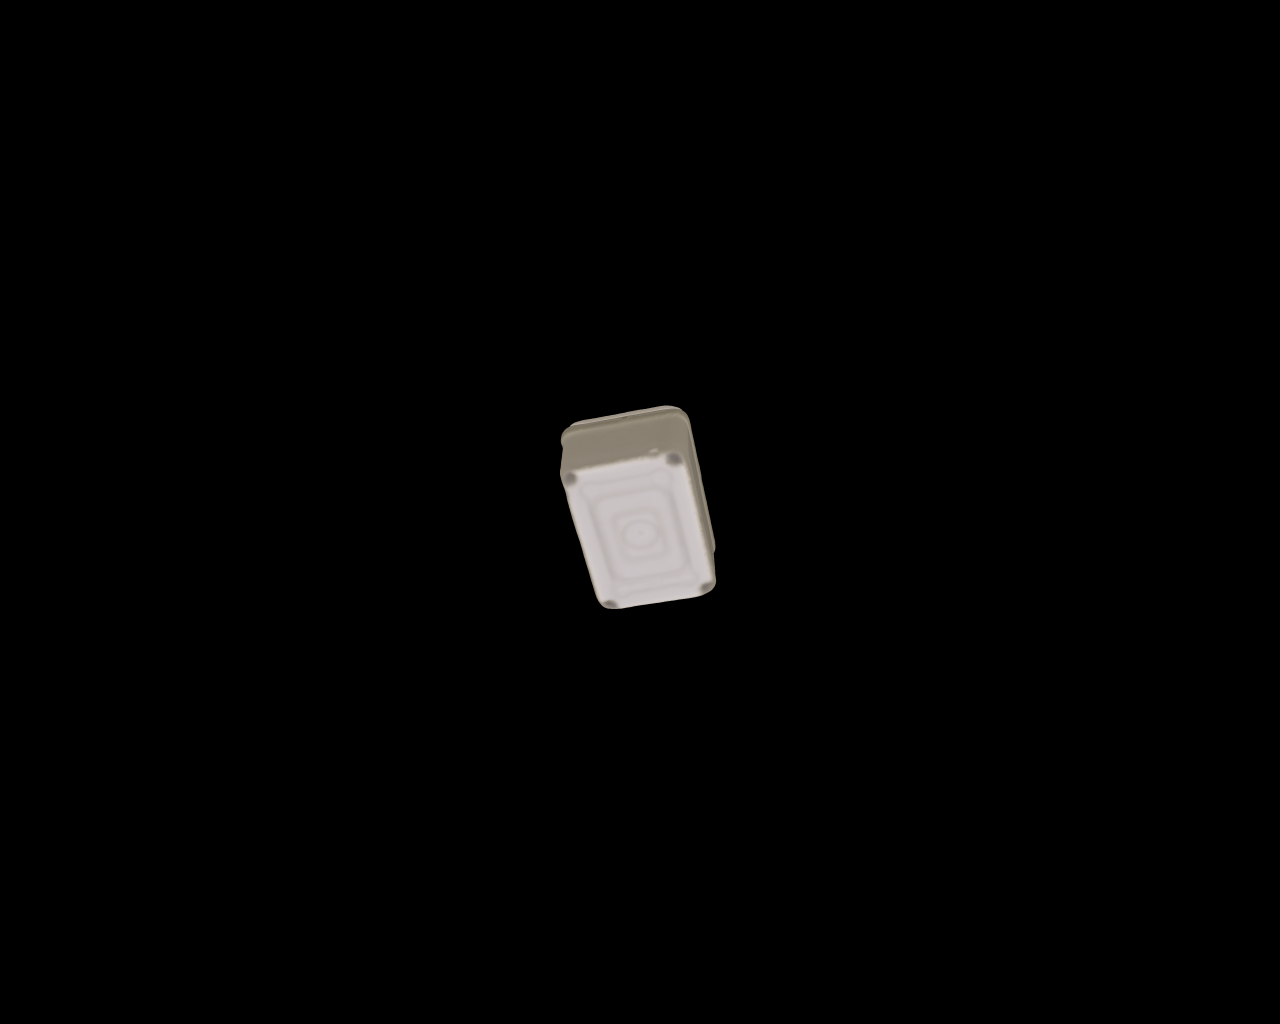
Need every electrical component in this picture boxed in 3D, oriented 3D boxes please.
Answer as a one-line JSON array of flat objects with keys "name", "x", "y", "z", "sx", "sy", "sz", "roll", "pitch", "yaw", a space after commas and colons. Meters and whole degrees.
[{"name": "electrical component", "x": 0.001, "y": -0.003, "z": 0.650, "sx": 0.078, "sy": 0.113, "sz": 0.057, "roll": -9, "pitch": 36, "yaw": 7}]
